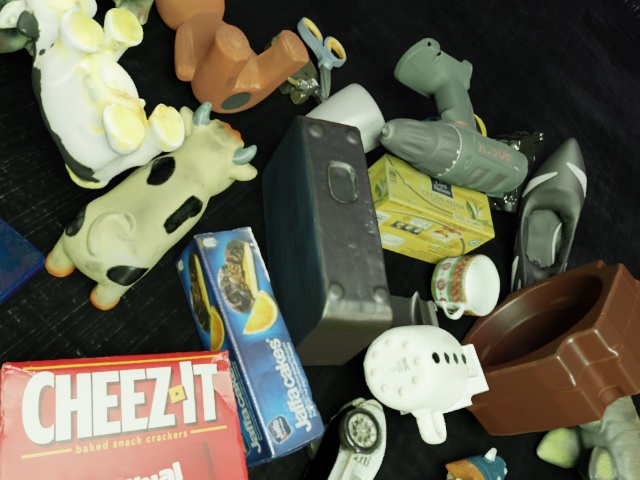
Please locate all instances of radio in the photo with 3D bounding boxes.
[{"bbox_3d":[-0.001,-0.002,0.535,0.073,0.131,0.229,4,61,-24],"label":"radio"}]

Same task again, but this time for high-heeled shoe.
[{"bbox_3d":[0.319,-0.014,0.751,0.086,0.248,0.145,11,20,19],"label":"high-heeled shoe"}]

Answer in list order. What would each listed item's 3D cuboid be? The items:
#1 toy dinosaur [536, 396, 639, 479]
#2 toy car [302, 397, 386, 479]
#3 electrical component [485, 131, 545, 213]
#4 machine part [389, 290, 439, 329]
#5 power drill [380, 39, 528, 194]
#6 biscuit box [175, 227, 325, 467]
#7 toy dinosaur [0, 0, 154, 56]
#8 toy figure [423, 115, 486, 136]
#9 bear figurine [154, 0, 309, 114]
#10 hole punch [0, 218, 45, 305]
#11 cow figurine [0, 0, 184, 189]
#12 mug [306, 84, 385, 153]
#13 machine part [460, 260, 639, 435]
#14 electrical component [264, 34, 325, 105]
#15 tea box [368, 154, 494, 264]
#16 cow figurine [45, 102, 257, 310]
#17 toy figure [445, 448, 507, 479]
[{"bbox_3d":[0.366,0.256,0.678,0.198,0.105,0.472,18,44,-18],"label":"toy dinosaur"},{"bbox_3d":[0.003,0.220,0.445,0.056,0.073,0.202,38,47,-7],"label":"toy car"},{"bbox_3d":[0.301,-0.107,0.844,0.134,0.058,0.114,-22,114,-43],"label":"electrical component"},{"bbox_3d":[0.088,0.094,0.612,0.139,0.039,0.084,16,60,-30],"label":"machine part"},{"bbox_3d":[0.153,-0.156,0.666,0.232,0.086,0.207,17,43,-30],"label":"power drill"},{"bbox_3d":[-0.066,0.091,0.481,0.059,0.063,0.202,-11,70,-39],"label":"biscuit box"},{"bbox_3d":[-0.213,-0.256,0.461,0.405,0.192,0.131,-44,105,-16],"label":"toy dinosaur"},{"bbox_3d":[0.185,-0.145,0.803,0.180,0.082,0.089,-35,98,-48],"label":"toy figure"},{"bbox_3d":[-0.118,-0.250,0.613,0.120,0.132,0.196,-11,76,-42],"label":"bear figurine"},{"bbox_3d":[-0.260,0.020,0.341,0.115,0.092,0.142,54,46,-23],"label":"hole punch"},{"bbox_3d":[-0.177,-0.126,0.392,0.068,0.098,0.167,-29,95,-57],"label":"cow figurine"},{"bbox_3d":[0.010,-0.133,0.659,0.107,0.110,0.080,-32,124,-11],"label":"mug"},{"bbox_3d":[0.258,0.121,0.606,0.087,0.201,0.201,54,46,-1],"label":"machine part"},{"bbox_3d":[-0.033,-0.225,0.714,0.078,0.045,0.102,-11,70,-39],"label":"electrical component"},{"bbox_3d":[0.122,-0.032,0.673,0.169,0.098,0.068,17,55,-30],"label":"tea box"},{"bbox_3d":[-0.134,-0.040,0.468,0.085,0.127,0.195,46,49,-9],"label":"cow figurine"},{"bbox_3d":[0.136,0.257,0.532,0.058,0.064,0.154,29,31,32],"label":"toy figure"}]
